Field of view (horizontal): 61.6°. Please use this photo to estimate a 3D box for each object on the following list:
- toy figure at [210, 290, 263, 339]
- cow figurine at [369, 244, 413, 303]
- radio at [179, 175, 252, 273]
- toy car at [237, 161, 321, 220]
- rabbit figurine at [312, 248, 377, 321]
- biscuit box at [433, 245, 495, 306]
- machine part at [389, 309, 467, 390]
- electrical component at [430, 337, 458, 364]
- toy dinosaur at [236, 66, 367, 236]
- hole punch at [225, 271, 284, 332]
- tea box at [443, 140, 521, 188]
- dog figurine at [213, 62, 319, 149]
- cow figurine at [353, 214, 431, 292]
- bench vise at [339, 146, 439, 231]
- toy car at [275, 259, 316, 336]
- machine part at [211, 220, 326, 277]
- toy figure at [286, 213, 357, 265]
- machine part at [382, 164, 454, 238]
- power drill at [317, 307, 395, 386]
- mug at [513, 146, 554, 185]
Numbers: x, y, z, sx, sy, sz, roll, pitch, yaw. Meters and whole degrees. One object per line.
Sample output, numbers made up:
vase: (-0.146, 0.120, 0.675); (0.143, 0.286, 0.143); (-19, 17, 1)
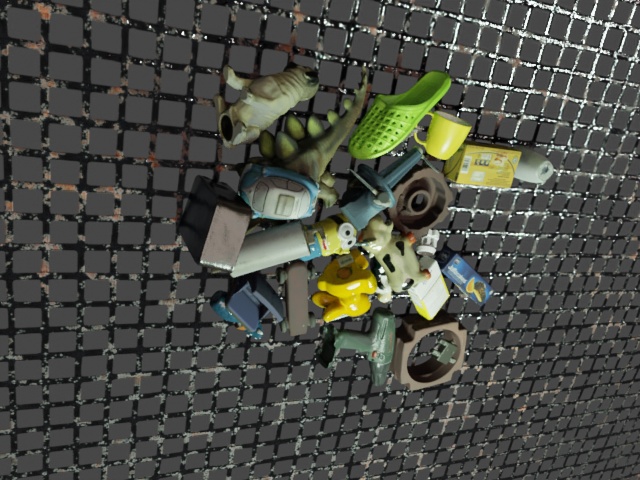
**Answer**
toy figure: (-0.183, 0.173, 1.231); (0.154, 0.064, 0.058); (44, 77, -31)
cow figurine: (0.156, 0.073, 1.326); (0.098, 0.068, 0.167); (12, 104, -21)
radio: (-0.206, -0.038, 1.033); (0.073, 0.230, 0.131); (16, 101, -28)
toy car: (-0.079, -0.081, 1.039); (0.162, 0.103, 0.109); (13, 113, -13)
rabbit figurine: (0.068, 0.133, 1.294); (0.162, 0.122, 0.173); (-32, 139, -5)
biscuit box: (0.384, 0.097, 1.437); (0.202, 0.059, 0.063); (39, 94, -31)
machine part: (0.292, 0.297, 1.473); (0.201, 0.087, 0.201); (-9, 114, -20)
electrical component: (0.336, 0.295, 1.428); (0.094, 0.021, 0.063); (30, 98, -30)
toy dinosaur: (-0.045, -0.150, 1.121); (0.471, 0.105, 0.198); (-44, 121, 1)
hole punch: (-0.136, 0.124, 1.189); (0.092, 0.116, 0.142); (-24, 123, 28)
tea box: (0.395, -0.186, 1.312); (0.169, 0.068, 0.098); (4, 112, -25)
dog figurine: (-0.098, -0.261, 1.065); (0.190, 0.121, 0.172); (-13, 153, -37)
cow figurine: (0.161, 0.029, 1.242); (0.127, 0.085, 0.194); (-28, 99, -13)
bench vise: (0.137, -0.125, 1.152); (0.240, 0.223, 0.129); (-40, 90, -9)
toy car: (-0.057, 0.137, 1.272); (0.089, 0.053, 0.201); (-10, 119, -18)
machine part: (-0.108, 0.016, 1.093); (0.243, 0.079, 0.079); (-18, 119, 2)
toy figure: (-0.003, -0.007, 1.218); (0.180, 0.089, 0.082); (-18, 147, -4)
machine part: (0.232, -0.095, 1.292); (0.179, 0.056, 0.179); (-9, 117, -19)
power drill: (0.101, 0.287, 1.392); (0.207, 0.086, 0.231); (5, 109, -20)
mug: (0.535, -0.176, 1.353); (0.081, 0.107, 0.109); (-39, 119, 0)
